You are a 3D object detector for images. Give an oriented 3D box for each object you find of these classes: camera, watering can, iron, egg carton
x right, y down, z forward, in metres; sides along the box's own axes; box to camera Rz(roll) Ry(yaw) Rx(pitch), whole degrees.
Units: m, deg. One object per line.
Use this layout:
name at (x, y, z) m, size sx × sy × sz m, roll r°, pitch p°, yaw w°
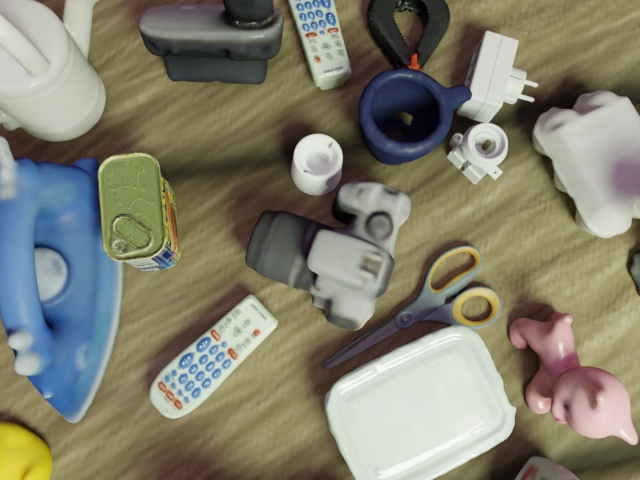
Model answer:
camera at (0.005, 0.002, 0.559) m, size 0.137 × 0.101 × 0.143 m, roll 19°, pitch 78°, yaw 1°
watering can at (-0.277, -0.180, 0.534) m, size 0.101 × 0.194 × 0.173 m, roll 20°, pitch 78°, yaw 2°
iron at (-0.251, 0.039, 0.517) m, size 0.118 × 0.141 × 0.258 m, roll -9°, pitch 79°, yaw -5°
egg carton at (0.298, -0.082, 0.608) m, size 0.107 × 0.069 × 0.150 m, roll -25°, pitch 81°, yaw -8°

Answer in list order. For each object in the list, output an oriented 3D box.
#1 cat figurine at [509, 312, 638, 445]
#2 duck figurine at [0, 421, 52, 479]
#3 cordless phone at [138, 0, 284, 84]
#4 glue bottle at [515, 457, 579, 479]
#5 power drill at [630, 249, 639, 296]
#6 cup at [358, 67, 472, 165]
cat figurine at (0.240, 0.128, 0.536) m, size 0.067 × 0.117 × 0.128 m, roll -13°, pitch 79°, yaw -5°
duck figurine at (-0.301, 0.205, 0.508) m, size 0.104 × 0.086 × 0.077 m, roll 12°, pitch 78°, yaw 0°
cordless phone at (-0.109, -0.234, 0.559) m, size 0.147 × 0.185 × 0.094 m, roll -4°, pitch 78°, yaw -3°
glue bottle at (0.208, 0.234, 0.484) m, size 0.037 × 0.173 × 0.078 m, roll 31°, pitch 78°, yaw 4°
power drill at (0.401, 0.022, 0.521) m, size 0.229 × 0.208 × 0.076 m, roll 15°, pitch 78°, yaw 0°
cup at (0.092, -0.121, 0.592) m, size 0.118 × 0.095 × 0.091 m, roll -21°, pitch 80°, yaw -7°
